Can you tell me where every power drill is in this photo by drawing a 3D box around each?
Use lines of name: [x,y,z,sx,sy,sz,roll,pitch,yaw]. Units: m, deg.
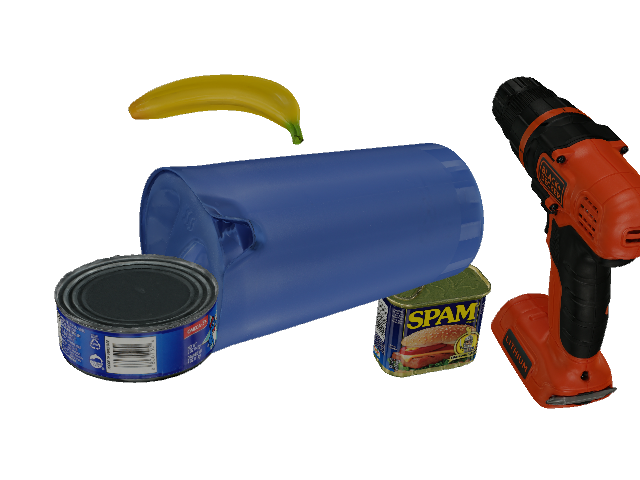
power drill: [0.155,0.002,0.711,0.057,0.188,0.184,-9,36,-10]

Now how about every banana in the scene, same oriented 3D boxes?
banana: [-0.101,-0.144,1.103,0.198,0.037,0.069,9,47,20]

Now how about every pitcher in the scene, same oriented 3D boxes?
pitcher: [-0.008,-0.003,0.799,0.242,0.145,0.149,-11,37,-30]

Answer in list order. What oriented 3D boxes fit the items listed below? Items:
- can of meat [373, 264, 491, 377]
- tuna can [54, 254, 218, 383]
can of meat: [0.100,0.074,0.987,0.102,0.084,0.057,-7,32,-18]
tuna can: [-0.097,0.040,0.569,0.086,0.034,0.086,2,25,-1]
